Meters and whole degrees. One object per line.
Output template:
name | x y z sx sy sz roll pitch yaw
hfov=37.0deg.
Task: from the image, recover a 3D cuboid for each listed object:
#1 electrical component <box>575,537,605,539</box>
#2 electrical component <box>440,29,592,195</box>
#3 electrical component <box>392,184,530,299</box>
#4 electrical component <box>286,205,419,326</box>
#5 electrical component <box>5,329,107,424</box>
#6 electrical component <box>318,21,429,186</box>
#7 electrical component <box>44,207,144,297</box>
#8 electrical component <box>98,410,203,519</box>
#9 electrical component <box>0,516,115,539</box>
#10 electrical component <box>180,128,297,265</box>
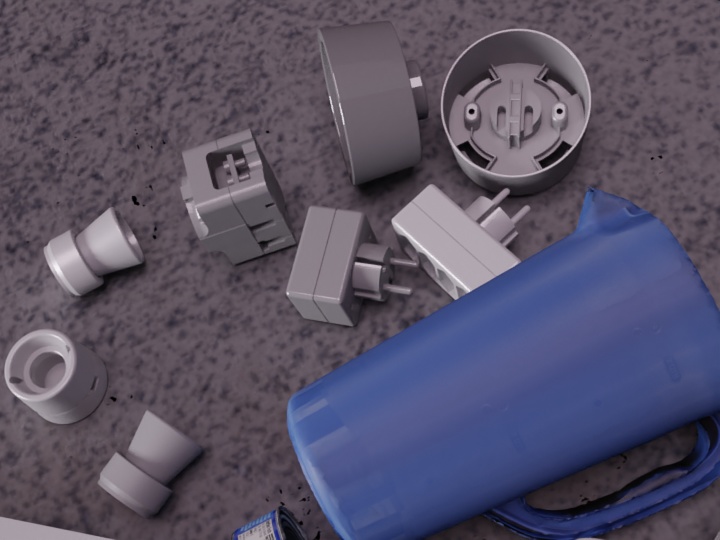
electrical component | 0.138 0.188 0.585 0.043 0.079 0.077 29 61 -13
electrical component | 0.105 -0.103 0.726 0.099 0.064 0.099 -4 67 9
electrical component | 0.078 -0.022 0.706 0.076 0.047 0.083 -43 67 -9
electrical component | 0.000 0.000 0.710 0.077 0.047 0.065 8 70 16
electrical component | -0.204 0.070 0.718 0.055 0.047 0.055 -4 67 9
electrical component | 0.013 -0.116 0.728 0.060 0.108 0.108 -13 65 -2
electrical component | -0.186 -0.012 0.751 0.055 0.045 0.045 -29 65 -2
electrical component | -0.134 0.124 0.684 0.045 0.045 0.055 31 76 20
electrical component | -0.222 0.208 0.656 0.186 0.060 0.105 8 69 13
electrical component | -0.084 -0.046 0.722 0.056 0.089 0.050 -19 65 2
